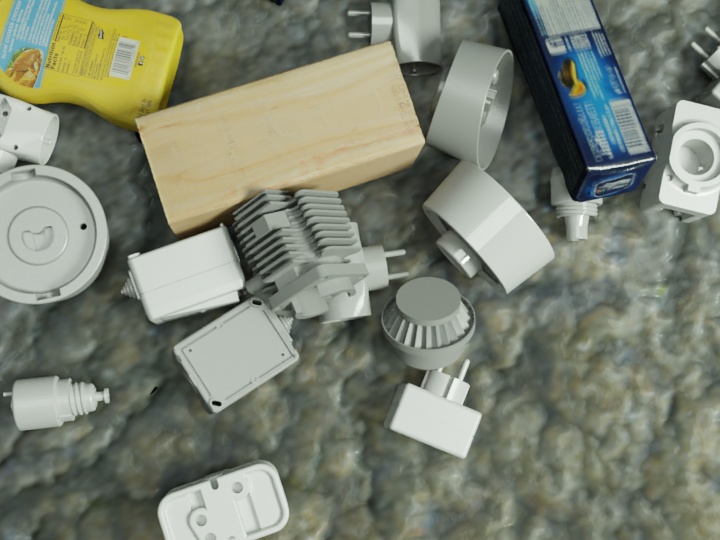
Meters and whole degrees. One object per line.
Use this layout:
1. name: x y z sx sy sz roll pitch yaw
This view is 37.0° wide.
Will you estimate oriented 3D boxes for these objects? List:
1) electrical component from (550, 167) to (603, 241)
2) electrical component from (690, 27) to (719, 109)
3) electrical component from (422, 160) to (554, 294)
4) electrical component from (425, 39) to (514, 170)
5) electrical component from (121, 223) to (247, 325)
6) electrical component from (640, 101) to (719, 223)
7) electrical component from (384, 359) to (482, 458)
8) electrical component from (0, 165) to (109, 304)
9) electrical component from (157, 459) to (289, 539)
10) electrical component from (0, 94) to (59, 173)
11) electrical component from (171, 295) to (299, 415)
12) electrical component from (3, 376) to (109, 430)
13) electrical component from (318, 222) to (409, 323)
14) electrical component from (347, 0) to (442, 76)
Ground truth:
1. electrical component: 0.182 -0.056 0.903 0.043 0.043 0.062 1 85 -5
2. electrical component: 0.319 -0.177 0.926 0.076 0.047 0.083 43 82 0
3. electrical component: 0.096 -0.028 0.863 0.060 0.108 0.108 -43 89 -2
4. electrical component: 0.093 -0.136 0.878 0.064 0.099 0.099 20 83 3
5. electrical component: -0.141 0.010 0.857 0.096 0.061 0.061 -20 86 -7
6. electrical component: 0.277 -0.091 0.909 0.050 0.055 0.089 13 83 -4
7. electrical component: 0.065 0.104 0.873 0.066 0.047 0.076 23 82 -2
8. electrical component: -0.251 -0.024 0.851 0.108 0.060 0.108 1 84 -5
9. electrical component: -0.106 0.187 0.843 0.095 0.059 0.053 -18 86 -7
10. electrical component: -0.292 -0.099 0.864 0.077 0.043 0.079 17 83 -3
11. electrical component: -0.095 0.065 0.859 0.096 0.061 0.061 -32 88 -15
12. electrical component: -0.238 0.103 0.849 0.078 0.040 0.040 -6 85 -6
13. electrical component: 0.000 0.000 0.880 0.079 0.044 0.077 -8 85 -6
14. electrical component: 0.028 -0.206 0.905 0.079 0.043 0.077 0 84 -5
